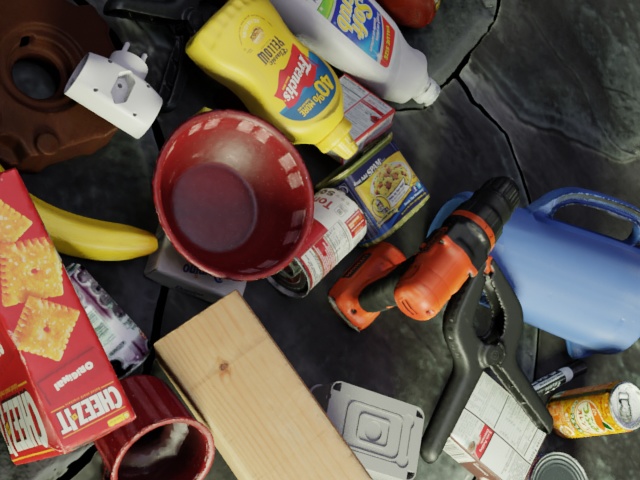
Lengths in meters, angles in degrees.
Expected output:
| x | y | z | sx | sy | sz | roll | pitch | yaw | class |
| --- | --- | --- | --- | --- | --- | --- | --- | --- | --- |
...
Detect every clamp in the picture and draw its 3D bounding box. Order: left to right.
| x | y | z | sx | sy | sz | roll | pitch | yaw | class |
| --- | --- | --- | --- | --- | --- | --- | --- | --- | --- |
| -0.142 | -0.220 | 1.064 | 0.171 | 0.039 | 0.120 | -57 | 131 | -39 | clamp |
| 0.176 | 0.119 | 1.093 | 0.164 | 0.036 | 0.210 | 0 | 94 | -30 | clamp |

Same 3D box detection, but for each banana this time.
| x | y | z | sx | sy | sz | roll | pitch | yaw | class |
| --- | --- | --- | --- | --- | --- | --- | --- | --- | --- |
| -0.240 | -0.024 | 0.950 | 0.197 | 0.070 | 0.037 | 34 | 29 | -27 | banana |

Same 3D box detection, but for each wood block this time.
| x | y | z | sx | sy | sz | roll | pitch | yaw | class |
| --- | --- | --- | --- | --- | --- | --- | --- | --- | --- |
| -0.053 | 0.159 | 0.951 | 0.090 | 0.090 | 0.206 | -34 | 80 | -14 | wood block |

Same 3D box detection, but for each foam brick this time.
| x | y | z | sx | sy | sz | roll | pitch | yaw | class |
| --- | --- | --- | --- | --- | --- | --- | --- | --- | --- |
| -0.058 | -0.147 | 1.097 | 0.078 | 0.053 | 0.051 | -31 | 93 | -33 | foam brick |

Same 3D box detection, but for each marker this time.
| x | y | z | sx | sy | sz | roll | pitch | yaw | class |
| --- | --- | --- | --- | --- | --- | --- | --- | --- | --- |
| 0.261 | 0.163 | 1.214 | 0.120 | 0.020 | 0.020 | -20 | 86 | -33 | marker |

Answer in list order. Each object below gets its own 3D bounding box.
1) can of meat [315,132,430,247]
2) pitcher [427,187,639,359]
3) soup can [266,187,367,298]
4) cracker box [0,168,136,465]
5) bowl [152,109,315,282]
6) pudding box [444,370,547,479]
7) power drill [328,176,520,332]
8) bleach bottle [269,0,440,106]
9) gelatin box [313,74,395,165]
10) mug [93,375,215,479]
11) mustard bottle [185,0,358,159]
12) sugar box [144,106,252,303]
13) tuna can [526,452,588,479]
| x | y | z | sx | sy | sz | roll | pitch | yaw | class |
| --- | --- | --- | --- | --- | --- | --- | --- | --- | --- |
| 0.059 | -0.052 | 1.136 | 0.102 | 0.058 | 0.084 | -41 | 100 | -32 | can of meat |
| 0.245 | 0.023 | 1.178 | 0.242 | 0.145 | 0.149 | 20 | 62 | -21 | pitcher |
| -0.007 | 0.001 | 1.075 | 0.068 | 0.069 | 0.102 | 51 | 57 | -8 | soup can |
| -0.246 | 0.069 | 0.859 | 0.072 | 0.164 | 0.214 | -24 | 89 | -31 | cracker box |
| -0.088 | -0.037 | 0.992 | 0.161 | 0.055 | 0.162 | 7 | 75 | -27 | bowl |
| 0.183 | 0.206 | 1.145 | 0.113 | 0.039 | 0.090 | 42 | 61 | -16 | pudding box |
| 0.101 | 0.018 | 1.063 | 0.057 | 0.188 | 0.184 | 49 | 59 | -8 | power drill |
| 0.034 | -0.236 | 1.173 | 0.250 | 0.068 | 0.102 | 34 | 60 | -21 | bleach bottle |
| 0.026 | -0.129 | 1.139 | 0.073 | 0.030 | 0.089 | 37 | 55 | 17 | gelatin box |
| -0.155 | 0.180 | 0.921 | 0.093 | 0.082 | 0.117 | 18 | 105 | -39 | mug |
| -0.034 | -0.152 | 1.045 | 0.191 | 0.058 | 0.096 | 45 | 59 | -11 | mustard bottle |
| -0.103 | -0.031 | 1.043 | 0.093 | 0.048 | 0.176 | 24 | 69 | -22 | sugar box |
| 0.253 | 0.276 | 1.167 | 0.086 | 0.034 | 0.086 | 9 | 71 | -28 | tuna can |
